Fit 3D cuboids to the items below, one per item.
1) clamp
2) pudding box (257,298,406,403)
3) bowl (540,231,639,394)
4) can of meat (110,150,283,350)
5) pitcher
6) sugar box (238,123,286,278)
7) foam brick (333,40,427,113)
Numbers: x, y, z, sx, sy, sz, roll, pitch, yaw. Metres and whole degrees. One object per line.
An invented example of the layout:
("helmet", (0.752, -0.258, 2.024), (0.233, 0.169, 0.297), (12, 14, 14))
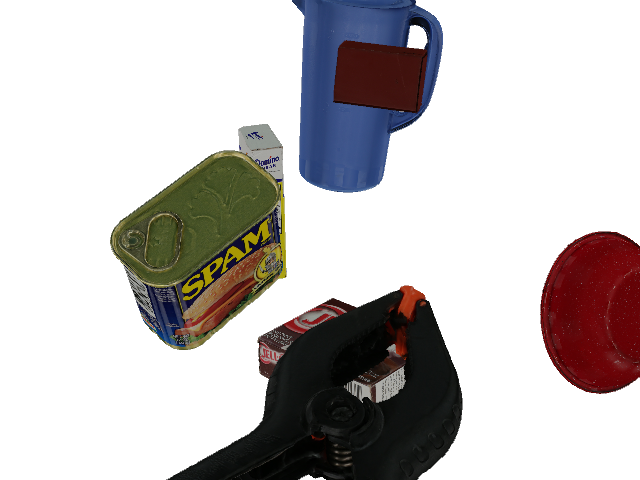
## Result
("clamp", (0.014, 0.085, 0.409), (0.120, 0.039, 0.171), (28, 50, 20))
("pudding box", (0.022, 0.089, 0.813), (0.114, 0.039, 0.089), (21, 32, 36))
("bowl", (0.293, 0.071, 1.035), (0.161, 0.162, 0.055), (0, 0, -28))
("can of meat", (-0.070, 0.009, 0.652), (0.057, 0.102, 0.084), (40, -24, 25))
("pitcher", (0.046, -0.185, 1.301), (0.144, 0.243, 0.149), (-8, 29, -26))
("sugar box", (-0.073, -0.047, 1.325), (0.048, 0.176, 0.093), (-9, 25, -11))
("foam brick", (0.054, -0.147, 0.956), (0.078, 0.051, 0.053), (9, 18, 8))
